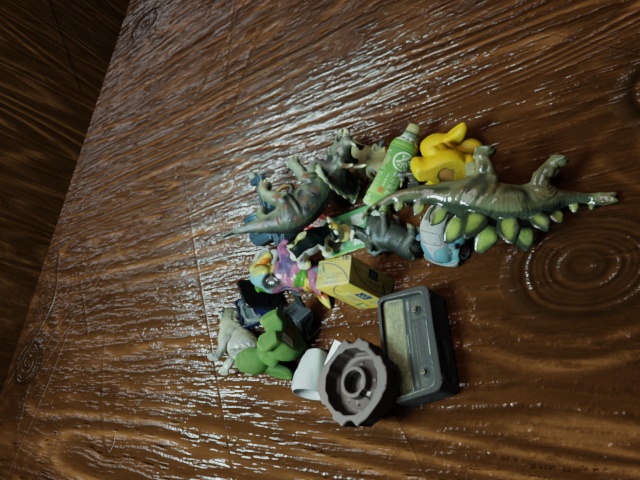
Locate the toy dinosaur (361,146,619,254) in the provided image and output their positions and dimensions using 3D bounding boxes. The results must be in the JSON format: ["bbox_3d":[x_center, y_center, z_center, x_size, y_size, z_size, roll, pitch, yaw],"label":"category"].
[{"bbox_3d":[0.321,-0.079,1.057,0.472,0.105,0.198,5,70,21],"label":"toy dinosaur"}]

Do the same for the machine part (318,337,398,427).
[{"bbox_3d":[0.078,0.292,1.099,0.179,0.056,0.179,-23,55,37],"label":"machine part"}]

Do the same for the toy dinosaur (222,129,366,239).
[{"bbox_3d":[-0.050,-0.093,1.332,0.405,0.131,0.192,-46,49,1],"label":"toy dinosaur"}]

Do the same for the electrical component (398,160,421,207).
[{"bbox_3d":[0.213,-0.127,1.261,0.045,0.102,0.078,-8,41,15],"label":"electrical component"}]

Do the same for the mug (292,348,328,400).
[{"bbox_3d":[-0.021,0.316,1.272,0.109,0.080,0.107,-27,39,50],"label":"mug"}]

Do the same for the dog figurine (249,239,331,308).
[{"bbox_3d":[-0.060,0.106,1.380,0.191,0.108,0.219,-38,47,-9],"label":"dog figurine"}]

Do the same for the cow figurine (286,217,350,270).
[{"bbox_3d":[-0.003,-0.006,1.324,0.167,0.098,0.068,-31,50,-7],"label":"cow figurine"}]

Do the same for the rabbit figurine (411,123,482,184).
[{"bbox_3d":[0.279,-0.196,1.225,0.162,0.121,0.173,-38,28,21],"label":"rabbit figurine"}]

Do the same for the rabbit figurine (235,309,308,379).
[{"bbox_3d":[-0.126,0.272,1.322,0.170,0.159,0.121,-35,37,20],"label":"rabbit figurine"}]

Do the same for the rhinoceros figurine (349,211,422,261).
[{"bbox_3d":[0.156,-0.008,1.261,0.191,0.073,0.112,19,97,35],"label":"rhinoceros figurine"}]

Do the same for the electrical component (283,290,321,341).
[{"bbox_3d":[-0.051,0.185,1.331,0.048,0.119,0.075,-40,39,-23],"label":"electrical component"}]

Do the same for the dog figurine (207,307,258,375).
[{"bbox_3d":[-0.208,0.258,1.470,0.172,0.121,0.191,0,45,8],"label":"dog figurine"}]

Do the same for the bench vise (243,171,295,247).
[{"bbox_3d":[-0.148,-0.090,1.536,0.223,0.129,0.240,-32,74,57],"label":"bench vise"}]

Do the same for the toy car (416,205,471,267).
[{"bbox_3d":[0.269,-0.029,1.152,0.109,0.103,0.161,20,85,46],"label":"toy car"}]

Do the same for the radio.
[{"bbox_3d":[0.199,0.217,1.109,0.131,0.073,0.229,-25,55,34],"label":"radio"}]

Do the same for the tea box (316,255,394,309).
[{"bbox_3d":[0.081,0.099,1.213,0.098,0.169,0.068,-13,59,41],"label":"tea box"}]

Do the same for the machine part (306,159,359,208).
[{"bbox_3d":[0.029,-0.156,1.463,0.079,0.079,0.243,-55,44,7],"label":"machine part"}]

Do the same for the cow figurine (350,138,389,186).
[{"bbox_3d":[0.117,-0.213,1.409,0.195,0.085,0.127,41,106,47],"label":"cow figurine"}]

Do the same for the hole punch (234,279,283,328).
[{"bbox_3d":[-0.170,0.173,1.464,0.142,0.116,0.092,58,138,49],"label":"hole punch"}]
